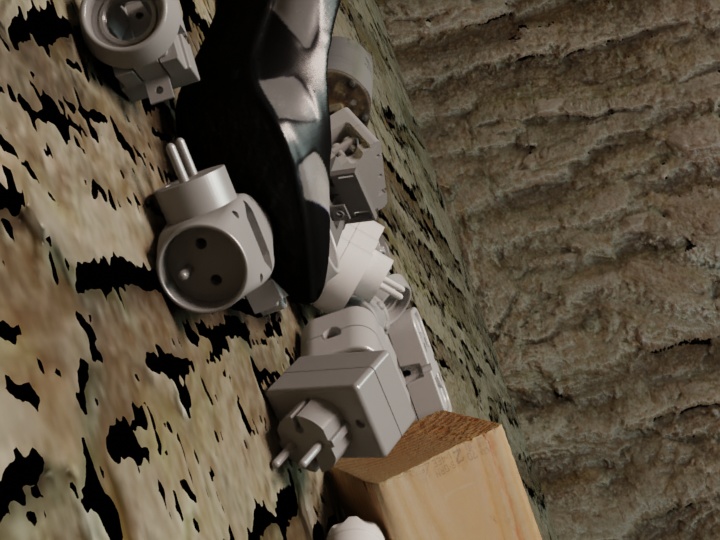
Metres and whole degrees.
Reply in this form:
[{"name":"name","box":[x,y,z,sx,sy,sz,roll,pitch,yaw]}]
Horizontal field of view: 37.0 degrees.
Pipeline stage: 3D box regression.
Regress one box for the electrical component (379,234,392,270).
[{"name":"electrical component","box":[0.007,0.004,0.959,0.077,0.044,0.079,-5,76,-81]}]

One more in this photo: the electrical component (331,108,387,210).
[{"name":"electrical component","box":[-0.015,-0.088,0.918,0.055,0.050,0.089,50,-16,30]}]

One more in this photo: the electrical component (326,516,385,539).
[{"name":"electrical component","box":[-0.003,0.168,0.594,0.061,0.035,0.035,-89,158,-59]}]

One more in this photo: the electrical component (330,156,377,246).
[{"name":"electrical component","box":[-0.035,-0.035,0.697,0.063,0.081,0.042,-74,148,-42]}]

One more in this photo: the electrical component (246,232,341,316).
[{"name":"electrical component","box":[-0.045,-0.009,0.640,0.048,0.055,0.066,-92,160,-63]}]

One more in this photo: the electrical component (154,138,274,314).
[{"name":"electrical component","box":[-0.076,-0.026,0.526,0.077,0.043,0.079,-74,144,-75]}]

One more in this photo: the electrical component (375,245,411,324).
[{"name":"electrical component","box":[0.008,0.015,0.869,0.055,0.066,0.048,38,-9,30]}]

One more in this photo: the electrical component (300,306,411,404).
[{"name":"electrical component","box":[-0.002,0.076,0.727,0.059,0.054,0.095,-93,162,-60]}]

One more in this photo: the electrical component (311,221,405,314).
[{"name":"electrical component","box":[0.000,0.000,0.788,0.074,0.052,0.138,30,16,-2]}]

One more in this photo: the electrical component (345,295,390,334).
[{"name":"electrical component","box":[-0.006,0.042,0.810,0.062,0.048,0.048,-23,94,-74]}]

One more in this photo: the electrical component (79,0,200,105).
[{"name":"electrical component","box":[-0.107,-0.115,0.523,0.055,0.048,0.066,63,10,-80]}]

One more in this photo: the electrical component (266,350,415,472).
[{"name":"electrical component","box":[-0.020,0.085,0.592,0.077,0.066,0.047,-44,119,-48]}]

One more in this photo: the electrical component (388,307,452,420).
[{"name":"electrical component","box":[0.033,0.086,0.899,0.054,0.059,0.095,-28,99,-81]}]
